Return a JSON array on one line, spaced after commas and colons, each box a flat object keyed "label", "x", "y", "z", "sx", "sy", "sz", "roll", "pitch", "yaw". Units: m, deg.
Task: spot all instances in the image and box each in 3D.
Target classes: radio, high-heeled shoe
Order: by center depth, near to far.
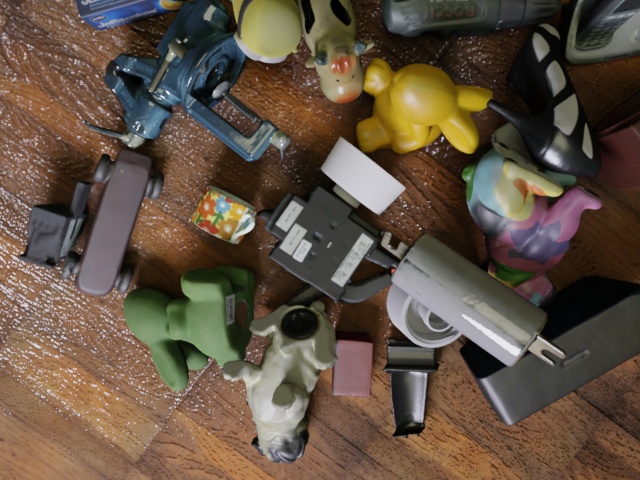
[{"label": "high-heeled shoe", "x": 0.297, "y": -0.178, "z": 0.651, "sx": 0.145, "sy": 0.086, "sz": 0.249, "roll": 33, "pitch": 58, "yaw": 10}, {"label": "radio", "x": 0.303, "y": 0.134, "z": 0.698, "sx": 0.230, "sy": 0.131, "sz": 0.073, "roll": -29, "pitch": 94, "yaw": 1}]

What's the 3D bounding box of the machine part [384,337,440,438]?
[{"label": "machine part", "x": 0.126, "y": 0.206, "z": 0.749, "sx": 0.084, "sy": 0.039, "sz": 0.138, "roll": 3, "pitch": 92, "yaw": -6}]

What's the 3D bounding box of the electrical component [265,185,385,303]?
[{"label": "electrical component", "x": -0.001, "y": -0.002, "z": 0.689, "sx": 0.134, "sy": 0.058, "sz": 0.115, "roll": 36, "pitch": 86, "yaw": 0}]

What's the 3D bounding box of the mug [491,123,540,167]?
[{"label": "mug", "x": 0.289, "y": -0.122, "z": 0.714, "sx": 0.107, "sy": 0.081, "sz": 0.109, "roll": -12, "pitch": 102, "yaw": 10}]

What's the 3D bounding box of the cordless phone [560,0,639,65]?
[{"label": "cordless phone", "x": 0.389, "y": -0.288, "z": 0.647, "sx": 0.147, "sy": 0.184, "sz": 0.088, "roll": -9, "pitch": 89, "yaw": 0}]

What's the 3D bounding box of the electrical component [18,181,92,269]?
[{"label": "electrical component", "x": -0.347, "y": -0.026, "z": 0.713, "sx": 0.048, "sy": 0.075, "sz": 0.119, "roll": 18, "pitch": 99, "yaw": -3}]

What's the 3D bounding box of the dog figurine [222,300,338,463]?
[{"label": "dog figurine", "x": -0.034, "y": 0.192, "z": 0.720, "sx": 0.121, "sy": 0.190, "sz": 0.172, "roll": 33, "pitch": 59, "yaw": 31}]

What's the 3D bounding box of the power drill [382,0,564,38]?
[{"label": "power drill", "x": 0.187, "y": -0.368, "z": 0.693, "sx": 0.232, "sy": 0.086, "sz": 0.207, "roll": -11, "pitch": 107, "yaw": 4}]

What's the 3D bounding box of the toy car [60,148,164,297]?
[{"label": "toy car", "x": -0.277, "y": -0.022, "z": 0.721, "sx": 0.089, "sy": 0.053, "sz": 0.202, "roll": 17, "pitch": 93, "yaw": -24}]

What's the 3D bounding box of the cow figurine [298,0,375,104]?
[{"label": "cow figurine", "x": 0.013, "y": -0.268, "z": 0.675, "sx": 0.086, "sy": 0.127, "sz": 0.194, "roll": -14, "pitch": 91, "yaw": 4}]

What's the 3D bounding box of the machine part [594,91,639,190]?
[{"label": "machine part", "x": 0.437, "y": -0.155, "z": 0.645, "sx": 0.201, "sy": 0.201, "sz": 0.087, "roll": -38, "pitch": 91, "yaw": 3}]

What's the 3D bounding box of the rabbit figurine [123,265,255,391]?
[{"label": "rabbit figurine", "x": -0.179, "y": 0.109, "z": 0.721, "sx": 0.170, "sy": 0.121, "sz": 0.159, "roll": -1, "pitch": 101, "yaw": 18}]

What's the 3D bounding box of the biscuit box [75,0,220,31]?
[{"label": "biscuit box", "x": -0.216, "y": -0.334, "z": 0.703, "sx": 0.203, "sy": 0.059, "sz": 0.062, "roll": -16, "pitch": 93, "yaw": 1}]

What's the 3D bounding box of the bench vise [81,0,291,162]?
[{"label": "bench vise", "x": -0.149, "y": -0.175, "z": 0.683, "sx": 0.241, "sy": 0.129, "sz": 0.223, "roll": 39, "pitch": 91, "yaw": 5}]

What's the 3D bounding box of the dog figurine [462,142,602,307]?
[{"label": "dog figurine", "x": 0.233, "y": 0.007, "z": 0.675, "sx": 0.191, "sy": 0.109, "sz": 0.219, "roll": 17, "pitch": 114, "yaw": -15}]

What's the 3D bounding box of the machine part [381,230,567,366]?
[{"label": "machine part", "x": 0.172, "y": 0.067, "z": 0.632, "sx": 0.243, "sy": 0.079, "sz": 0.079, "roll": 35, "pitch": 93, "yaw": 16}]

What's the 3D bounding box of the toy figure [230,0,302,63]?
[{"label": "toy figure", "x": -0.071, "y": -0.294, "z": 0.637, "sx": 0.082, "sy": 0.089, "sz": 0.180, "roll": -6, "pitch": 70, "yaw": -7}]

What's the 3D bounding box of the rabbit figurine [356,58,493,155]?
[{"label": "rabbit figurine", "x": 0.123, "y": -0.159, "z": 0.660, "sx": 0.162, "sy": 0.173, "sz": 0.121, "roll": 19, "pitch": 89, "yaw": 3}]
